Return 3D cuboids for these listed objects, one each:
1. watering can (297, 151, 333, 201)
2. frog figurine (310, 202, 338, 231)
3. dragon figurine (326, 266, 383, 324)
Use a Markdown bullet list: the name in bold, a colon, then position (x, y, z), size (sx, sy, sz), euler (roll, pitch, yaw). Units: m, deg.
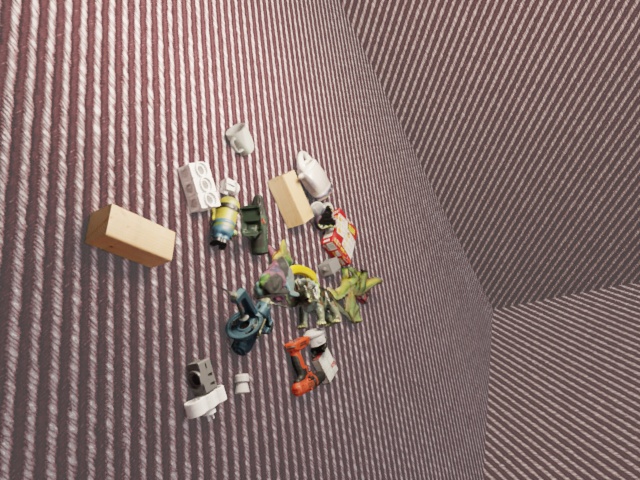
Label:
- **watering can**: position (-0.034, -0.259, 2.202), size (0.221, 0.103, 0.355), euler (55, 16, -23)
- **frog figurine**: position (0.007, -0.113, 2.252), size (0.135, 0.122, 0.162), euler (44, 4, -26)
- **dragon figurine**: position (0.155, 0.245, 2.262), size (0.407, 0.122, 0.246), euler (21, 71, -44)
